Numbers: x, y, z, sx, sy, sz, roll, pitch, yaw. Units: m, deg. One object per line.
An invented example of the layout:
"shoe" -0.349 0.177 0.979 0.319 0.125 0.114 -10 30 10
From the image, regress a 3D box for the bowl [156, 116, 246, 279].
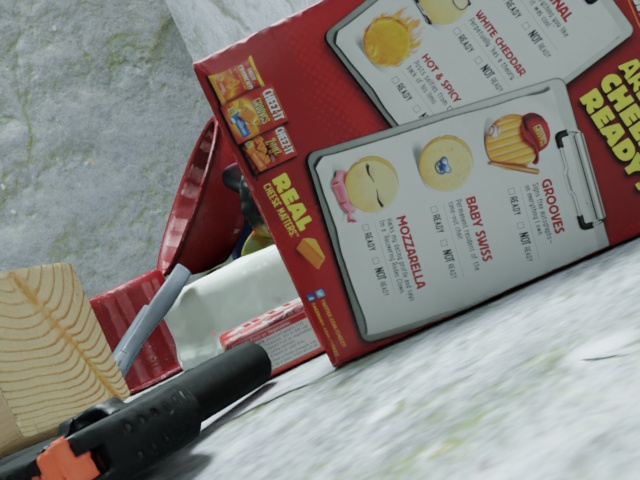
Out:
"bowl" -0.101 -0.031 0.991 0.055 0.162 0.162 19 -10 -14

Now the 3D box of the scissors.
"scissors" -0.125 0.071 0.710 0.096 0.016 0.201 -54 8 10

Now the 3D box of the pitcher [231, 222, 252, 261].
"pitcher" -0.015 -0.013 1.144 0.145 0.149 0.242 -8 10 17

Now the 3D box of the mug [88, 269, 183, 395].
"mug" -0.148 0.074 0.878 0.093 0.081 0.117 -24 2 16

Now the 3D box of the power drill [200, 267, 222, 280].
"power drill" -0.167 0.092 1.017 0.187 0.057 0.184 -28 6 2

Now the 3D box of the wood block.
"wood block" -0.225 0.100 0.629 0.206 0.091 0.090 -30 -9 29

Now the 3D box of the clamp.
"clamp" -0.104 0.096 0.475 0.164 0.036 0.210 -26 -2 2

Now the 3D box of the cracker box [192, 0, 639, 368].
"cracker box" 0.070 -0.057 0.525 0.214 0.164 0.072 -25 4 7

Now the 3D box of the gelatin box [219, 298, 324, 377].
"gelatin box" -0.013 0.051 0.619 0.089 0.030 0.073 -25 2 -7
